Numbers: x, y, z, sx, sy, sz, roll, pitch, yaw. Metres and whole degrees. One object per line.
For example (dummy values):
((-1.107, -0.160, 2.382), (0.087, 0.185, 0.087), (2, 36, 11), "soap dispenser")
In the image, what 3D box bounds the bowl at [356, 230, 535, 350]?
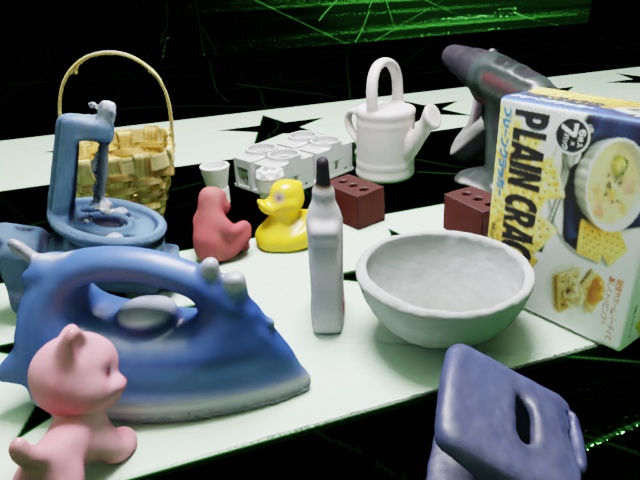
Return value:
((0.118, 0.056, 0.557), (0.167, 0.075, 0.167), (-2, 26, 1), "bowl")

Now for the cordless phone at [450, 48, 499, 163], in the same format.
((0.286, -0.239, 1.021), (0.094, 0.185, 0.148), (5, 27, 15), "cordless phone")

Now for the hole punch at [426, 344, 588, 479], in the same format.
((0.125, 0.131, 0.383), (0.101, 0.091, 0.109), (5, 27, 15), "hole punch")

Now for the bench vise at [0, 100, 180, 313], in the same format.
((-0.259, -0.026, 0.592), (0.208, 0.220, 0.121), (-17, 30, -27), "bench vise")

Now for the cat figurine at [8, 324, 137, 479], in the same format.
((-0.179, 0.119, 0.404), (0.067, 0.118, 0.128), (0, 26, 5), "cat figurine")

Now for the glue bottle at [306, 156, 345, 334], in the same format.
((0.005, 0.002, 0.564), (0.037, 0.173, 0.078), (-2, 26, 1), "glue bottle")

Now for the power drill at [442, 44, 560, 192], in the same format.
((0.263, -0.184, 0.883), (0.076, 0.208, 0.228), (-17, 29, -26), "power drill")

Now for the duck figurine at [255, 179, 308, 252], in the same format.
((-0.036, -0.038, 0.750), (0.105, 0.086, 0.077), (-13, 28, -20), "duck figurine")

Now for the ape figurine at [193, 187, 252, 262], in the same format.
((-0.130, -0.024, 0.721), (0.077, 0.092, 0.076), (17, 32, 35), "ape figurine")

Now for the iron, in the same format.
((-0.138, 0.064, 0.486), (0.258, 0.141, 0.118), (0, 26, 6), "iron")

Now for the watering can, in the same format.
((0.116, -0.200, 0.945), (0.172, 0.194, 0.101), (6, 27, 17), "watering can")
